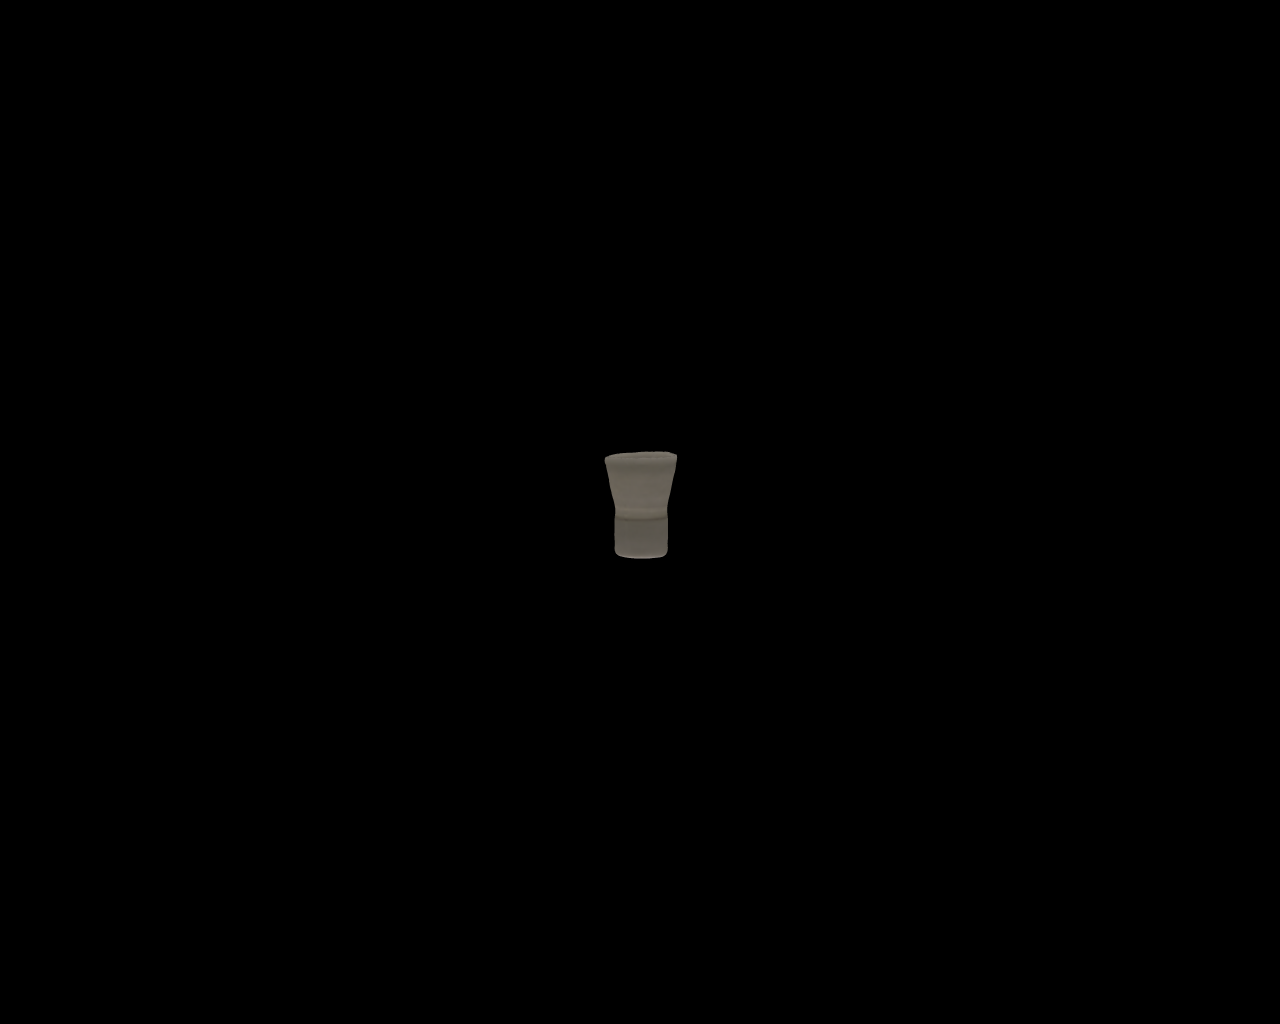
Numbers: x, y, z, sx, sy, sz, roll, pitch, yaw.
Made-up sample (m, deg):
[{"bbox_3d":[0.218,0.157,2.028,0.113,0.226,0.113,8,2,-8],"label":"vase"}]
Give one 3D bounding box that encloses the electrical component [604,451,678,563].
[{"bbox_3d":[0.001,-0.003,0.650,0.044,0.065,0.044,0,7,0],"label":"electrical component"}]
